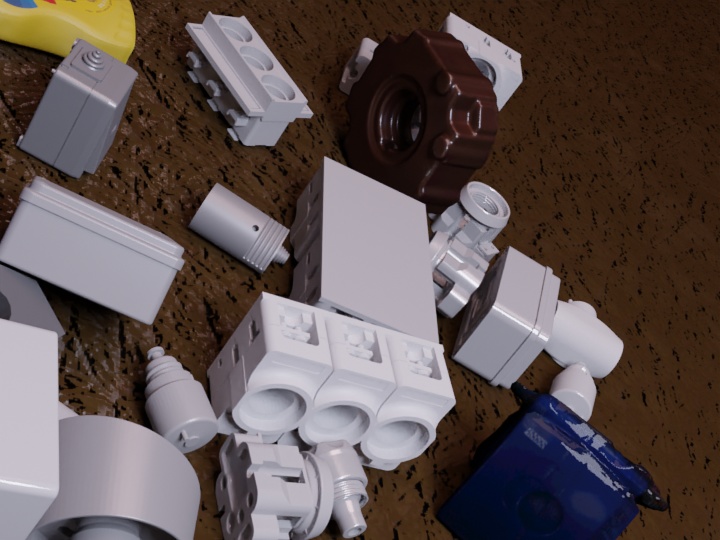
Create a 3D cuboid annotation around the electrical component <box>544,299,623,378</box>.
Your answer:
[{"bbox_3d":[0.211,0.057,1.046,0.077,0.044,0.079,31,34,-9],"label":"electrical component"}]

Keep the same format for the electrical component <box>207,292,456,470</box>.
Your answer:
[{"bbox_3d":[-0.020,0.085,0.759,0.150,0.089,0.061,18,38,-27],"label":"electrical component"}]

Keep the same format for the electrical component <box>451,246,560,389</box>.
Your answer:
[{"bbox_3d":[0.132,0.042,0.962,0.057,0.078,0.113,31,34,-4],"label":"electrical component"}]

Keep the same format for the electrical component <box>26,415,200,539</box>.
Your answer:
[{"bbox_3d":[-0.138,0.132,0.588,0.099,0.099,0.064,20,43,-24],"label":"electrical component"}]

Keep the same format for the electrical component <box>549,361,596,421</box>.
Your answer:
[{"bbox_3d":[0.193,0.108,0.972,0.040,0.040,0.078,37,33,-1],"label":"electrical component"}]

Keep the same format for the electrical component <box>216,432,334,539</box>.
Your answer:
[{"bbox_3d":[-0.054,0.143,0.688,0.057,0.058,0.078,11,41,-30],"label":"electrical component"}]

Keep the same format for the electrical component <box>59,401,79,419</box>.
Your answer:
[{"bbox_3d":[-0.168,0.110,0.637,0.078,0.040,0.040,36,33,-2],"label":"electrical component"}]

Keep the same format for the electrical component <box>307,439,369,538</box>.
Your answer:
[{"bbox_3d":[-0.015,0.150,0.728,0.043,0.043,0.062,6,46,-39],"label":"electrical component"}]

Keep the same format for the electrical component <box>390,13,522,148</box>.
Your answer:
[{"bbox_3d":[0.089,-0.174,1.117,0.089,0.150,0.061,27,34,-15],"label":"electrical component"}]

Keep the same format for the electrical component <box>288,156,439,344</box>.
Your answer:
[{"bbox_3d":[0.000,0.000,0.906,0.105,0.060,0.186,24,36,-20],"label":"electrical component"}]

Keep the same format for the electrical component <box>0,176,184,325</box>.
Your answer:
[{"bbox_3d":[-0.181,-0.015,0.719,0.109,0.056,0.109,26,-1,-17],"label":"electrical component"}]

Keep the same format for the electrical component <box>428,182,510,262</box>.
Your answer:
[{"bbox_3d":[0.113,-0.050,1.074,0.058,0.057,0.078,-15,59,-50],"label":"electrical component"}]

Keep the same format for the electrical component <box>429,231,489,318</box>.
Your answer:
[{"bbox_3d":[0.076,0.001,0.979,0.057,0.058,0.078,38,34,-3],"label":"electrical component"}]

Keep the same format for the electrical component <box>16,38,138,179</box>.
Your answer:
[{"bbox_3d":[-0.212,-0.127,0.832,0.061,0.096,0.061,30,34,-13],"label":"electrical component"}]

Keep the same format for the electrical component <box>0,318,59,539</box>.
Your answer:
[{"bbox_3d":[-0.203,0.096,0.561,0.056,0.108,0.108,18,38,-31],"label":"electrical component"}]

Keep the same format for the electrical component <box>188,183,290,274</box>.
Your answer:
[{"bbox_3d":[-0.093,-0.031,0.873,0.081,0.043,0.043,33,34,-7],"label":"electrical component"}]

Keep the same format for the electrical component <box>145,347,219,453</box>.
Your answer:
[{"bbox_3d":[-0.123,0.085,0.710,0.040,0.040,0.078,2,46,-41],"label":"electrical component"}]

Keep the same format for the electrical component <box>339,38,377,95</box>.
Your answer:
[{"bbox_3d":[0.029,-0.210,1.196,0.089,0.050,0.055,29,34,-13],"label":"electrical component"}]

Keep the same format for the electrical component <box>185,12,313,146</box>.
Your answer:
[{"bbox_3d":[-0.111,-0.178,1.018,0.079,0.063,0.121,-7,53,-47],"label":"electrical component"}]
